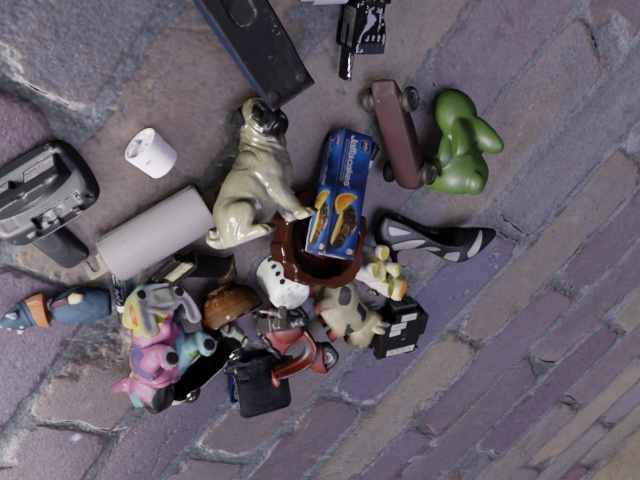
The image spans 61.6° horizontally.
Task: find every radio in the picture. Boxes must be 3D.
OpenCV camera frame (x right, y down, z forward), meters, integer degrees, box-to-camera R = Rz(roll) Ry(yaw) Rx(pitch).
[{"bbox_3d":[-0.100,-0.276,0.662,0.073,0.131,0.229,-37,131,3],"label":"radio"}]

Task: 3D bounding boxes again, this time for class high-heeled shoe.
[{"bbox_3d":[0.224,-0.023,1.033,0.249,0.086,0.145,-18,131,-7],"label":"high-heeled shoe"}]

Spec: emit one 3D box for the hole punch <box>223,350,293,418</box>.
[{"bbox_3d":[-0.126,0.279,1.077,0.142,0.092,0.115,-7,93,-21],"label":"hole punch"}]

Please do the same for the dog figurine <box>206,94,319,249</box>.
[{"bbox_3d":[-0.110,-0.099,0.775,0.172,0.121,0.190,-26,96,-27],"label":"dog figurine"}]

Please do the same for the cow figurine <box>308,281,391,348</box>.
[{"bbox_3d":[0.061,0.145,1.074,0.127,0.086,0.194,-26,129,-1],"label":"cow figurine"}]

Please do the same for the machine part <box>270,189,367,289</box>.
[{"bbox_3d":[-0.002,-0.003,0.911,0.179,0.056,0.179,-2,94,-32],"label":"machine part"}]

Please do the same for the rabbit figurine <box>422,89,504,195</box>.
[{"bbox_3d":[0.229,-0.167,0.913,0.121,0.159,0.170,-13,112,-7],"label":"rabbit figurine"}]

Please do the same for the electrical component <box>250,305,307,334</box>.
[{"bbox_3d":[-0.077,0.138,0.935,0.078,0.102,0.045,-6,83,-25],"label":"electrical component"}]

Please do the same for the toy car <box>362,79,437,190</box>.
[{"bbox_3d":[0.132,-0.171,0.878,0.053,0.089,0.201,-46,129,-33],"label":"toy car"}]

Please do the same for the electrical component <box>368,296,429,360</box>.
[{"bbox_3d":[0.171,0.187,1.173,0.115,0.058,0.134,-8,125,-25],"label":"electrical component"}]

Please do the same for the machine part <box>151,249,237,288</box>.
[{"bbox_3d":[-0.198,0.047,0.872,0.139,0.039,0.084,5,140,-50],"label":"machine part"}]

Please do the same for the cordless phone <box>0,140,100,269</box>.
[{"bbox_3d":[-0.359,-0.034,0.747,0.146,0.089,0.184,-33,142,-4],"label":"cordless phone"}]

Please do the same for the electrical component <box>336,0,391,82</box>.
[{"bbox_3d":[0.058,-0.290,0.772,0.048,0.075,0.119,-9,122,-21],"label":"electrical component"}]

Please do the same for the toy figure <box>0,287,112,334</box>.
[{"bbox_3d":[-0.402,0.107,0.823,0.154,0.058,0.064,-6,119,-18],"label":"toy figure"}]

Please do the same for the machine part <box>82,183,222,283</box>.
[{"bbox_3d":[-0.242,-0.011,0.809,0.243,0.079,0.079,-31,131,-6],"label":"machine part"}]

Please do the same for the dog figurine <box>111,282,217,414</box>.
[{"bbox_3d":[-0.288,0.188,0.909,0.219,0.191,0.108,-38,168,38],"label":"dog figurine"}]

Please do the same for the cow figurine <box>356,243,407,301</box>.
[{"bbox_3d":[0.104,0.065,1.037,0.167,0.098,0.068,49,61,-48],"label":"cow figurine"}]

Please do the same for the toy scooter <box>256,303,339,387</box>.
[{"bbox_3d":[-0.060,0.203,1.023,0.135,0.075,0.183,-37,105,-6],"label":"toy scooter"}]

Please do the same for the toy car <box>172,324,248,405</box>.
[{"bbox_3d":[-0.221,0.231,1.003,0.202,0.056,0.073,-43,124,5],"label":"toy car"}]

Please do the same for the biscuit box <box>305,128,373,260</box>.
[{"bbox_3d":[0.032,-0.073,0.861,0.063,0.059,0.202,12,85,-31],"label":"biscuit box"}]
